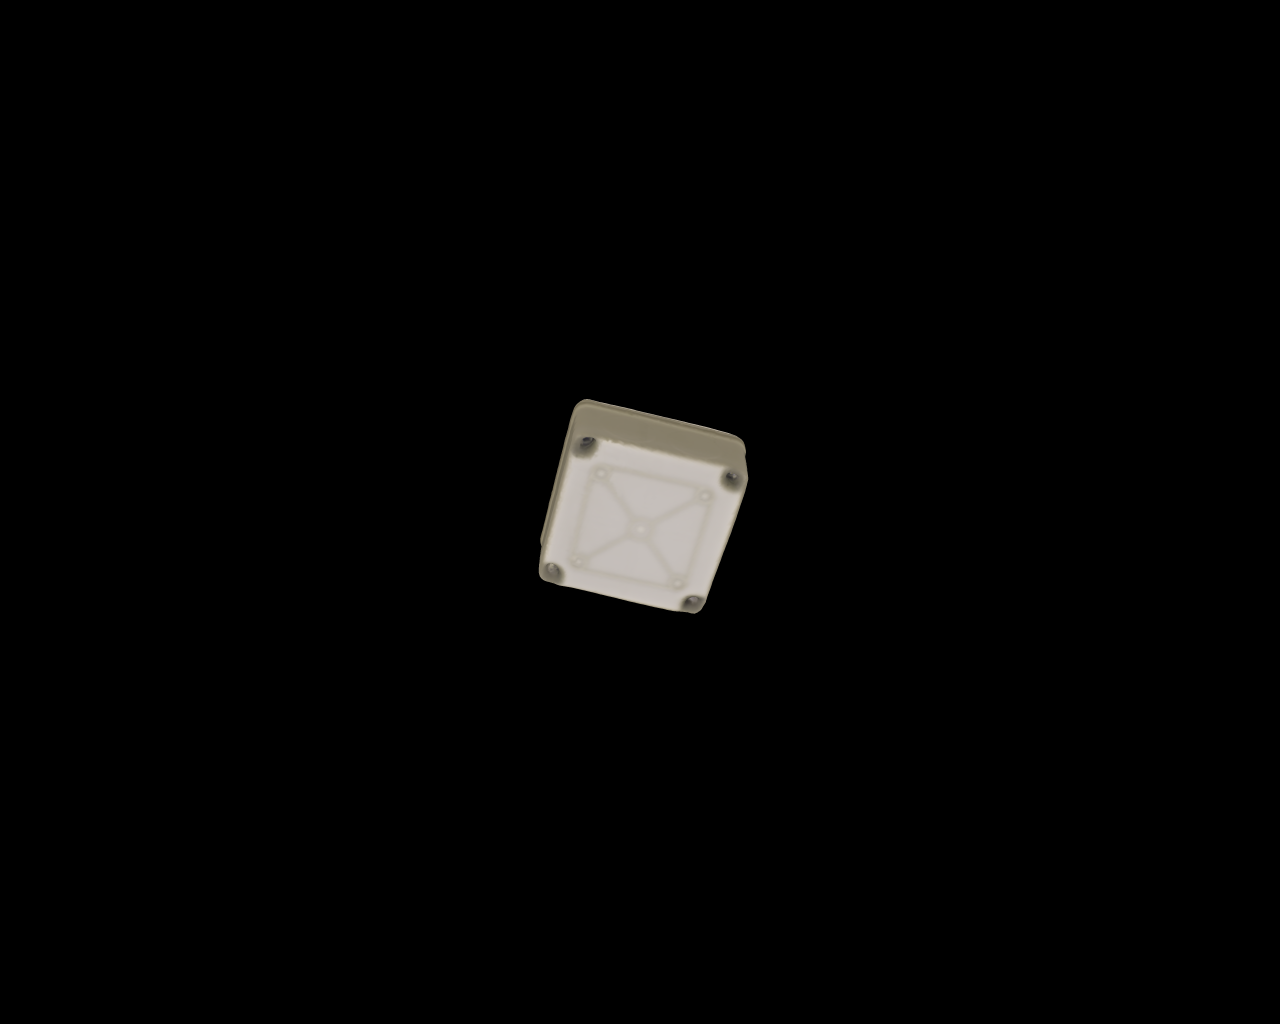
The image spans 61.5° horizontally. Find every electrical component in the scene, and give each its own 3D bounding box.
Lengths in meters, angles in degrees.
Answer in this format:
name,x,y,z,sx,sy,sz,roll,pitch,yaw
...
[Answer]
name,x,y,z,sx,sy,sz,roll,pitch,yaw
electrical component,0.001,-0.003,0.650,0.109,0.108,0.056,13,28,-7
